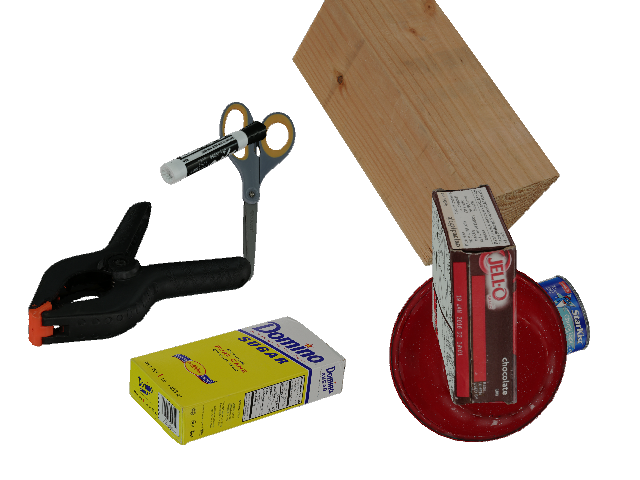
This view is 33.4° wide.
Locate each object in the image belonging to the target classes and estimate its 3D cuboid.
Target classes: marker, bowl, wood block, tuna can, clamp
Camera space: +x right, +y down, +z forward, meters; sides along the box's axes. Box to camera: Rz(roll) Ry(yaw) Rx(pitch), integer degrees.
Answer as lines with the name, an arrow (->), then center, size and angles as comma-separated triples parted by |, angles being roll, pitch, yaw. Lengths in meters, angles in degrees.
marker -> -0.093, -0.081, 0.957 | 0.020, 0.020, 0.120 | 0, 24, 46
bowl -> 0.143, 0.102, 0.917 | 0.162, 0.162, 0.055 | 0, 6, -7
wood block -> 0.077, -0.097, 0.829 | 0.090, 0.206, 0.091 | -19, -22, -34
tuna can -> 0.258, 0.084, 1.166 | 0.033, 0.086, 0.086 | -17, 3, -10
clamp -> -0.149, 0.023, 0.784 | 0.171, 0.039, 0.120 | -21, 38, -40

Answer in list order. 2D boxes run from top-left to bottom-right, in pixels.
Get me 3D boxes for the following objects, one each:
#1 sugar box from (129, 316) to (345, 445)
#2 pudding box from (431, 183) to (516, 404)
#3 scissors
sugar box -> -0.074, 0.122, 0.968 | 0.175, 0.048, 0.093 | -16, 33, -35
pudding box -> 0.085, 0.027, 0.598 | 0.039, 0.090, 0.113 | -3, 20, 0
scissors -> -0.061, -0.062, 1.206 | 0.096, 0.202, 0.016 | -12, -6, -15
